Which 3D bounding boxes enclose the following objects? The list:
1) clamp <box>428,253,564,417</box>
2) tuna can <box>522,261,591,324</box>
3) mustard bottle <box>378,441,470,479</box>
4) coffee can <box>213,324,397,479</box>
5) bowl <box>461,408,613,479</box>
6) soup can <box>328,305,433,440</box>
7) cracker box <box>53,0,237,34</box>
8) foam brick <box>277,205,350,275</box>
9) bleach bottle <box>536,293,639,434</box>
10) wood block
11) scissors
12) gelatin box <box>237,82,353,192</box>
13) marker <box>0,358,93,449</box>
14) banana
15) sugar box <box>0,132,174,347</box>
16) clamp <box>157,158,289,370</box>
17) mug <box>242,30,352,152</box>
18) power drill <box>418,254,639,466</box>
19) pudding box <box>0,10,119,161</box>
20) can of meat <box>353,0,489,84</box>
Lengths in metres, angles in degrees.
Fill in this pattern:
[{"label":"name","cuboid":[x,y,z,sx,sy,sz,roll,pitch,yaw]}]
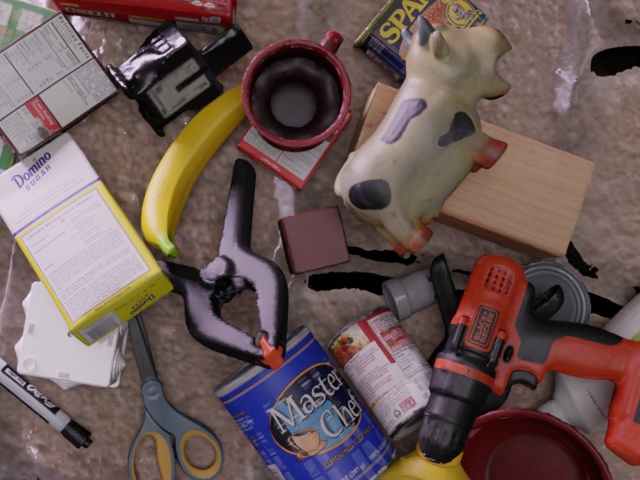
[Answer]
[{"label":"clamp","cuboid":[0.152,0.101,0.970,0.120,0.039,0.171,9,108,13]},{"label":"tuna can","cuboid":[0.207,0.063,1.000,0.086,0.034,0.086,0,88,-4]},{"label":"mustard bottle","cuboid":[0.088,0.249,0.947,0.096,0.058,0.192,18,104,21]},{"label":"coffee can","cuboid":[-0.013,0.161,0.948,0.103,0.103,0.140,-35,90,-4]},{"label":"bowl","cuboid":[0.189,0.225,0.965,0.162,0.055,0.162,2,96,22]},{"label":"soup can","cuboid":[0.063,0.119,0.957,0.068,0.068,0.102,-34,70,-4]},{"label":"cracker box","cuboid":[-0.148,-0.306,0.973,0.164,0.072,0.214,7,87,-4]},{"label":"foam brick","cuboid":[-0.006,0.001,0.967,0.051,0.078,0.053,-13,89,-6]},{"label":"bleach bottle","cuboid":[0.307,0.094,0.992,0.251,0.068,0.102,-34,89,-2]},{"label":"wood block","cuboid":[0.129,-0.059,0.971,0.206,0.091,0.090,20,87,-3]},{"label":"scissors","cuboid":[-0.133,0.142,0.967,0.096,0.016,0.202,2,100,-11]},{"label":"gelatin box","cuboid":[-0.023,-0.102,0.994,0.073,0.030,0.089,34,86,-1]},{"label":"marker","cuboid":[-0.257,0.150,0.976,0.121,0.020,0.020,40,86,-2]},{"label":"banana","cuboid":[-0.115,-0.064,0.965,0.070,0.037,0.197,7,61,28]},{"label":"sugar box","cuboid":[-0.213,-0.003,0.938,0.093,0.048,0.176,-34,63,-6]},{"label":"clamp","cuboid":[-0.097,0.037,0.936,0.164,0.036,0.210,-30,54,1]},{"label":"mug","cuboid":[-0.016,-0.132,0.938,0.093,0.081,0.117,30,86,-1]},{"label":"power drill","cuboid":[0.189,0.123,0.895,0.187,0.057,0.184,20,81,2]},{"label":"pudding box","cuboid":[-0.253,-0.139,0.966,0.113,0.039,0.090,-37,99,-13]},{"label":"can of meat","cuboid":[0.095,-0.194,0.992,0.084,0.057,0.102,40,87,-4]}]
